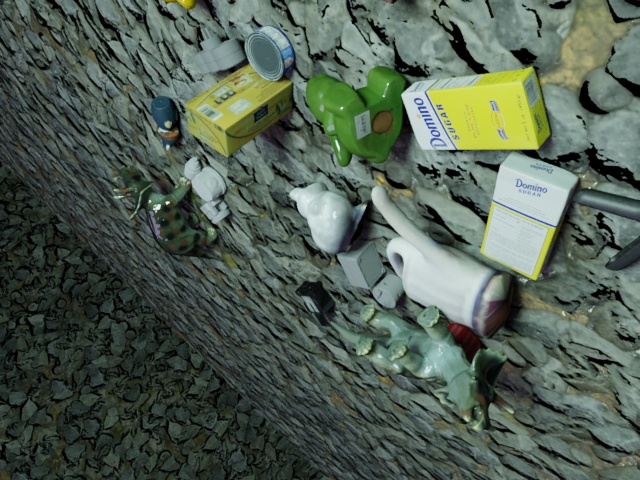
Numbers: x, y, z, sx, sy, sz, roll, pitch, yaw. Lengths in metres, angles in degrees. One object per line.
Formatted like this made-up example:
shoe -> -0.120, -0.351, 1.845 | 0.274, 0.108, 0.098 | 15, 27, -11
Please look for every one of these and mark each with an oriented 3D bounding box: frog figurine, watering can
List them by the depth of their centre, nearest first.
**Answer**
watering can -> 0.198, 0.049, 0.839 | 0.226, 0.105, 0.341 | 26, 161, 33
frog figurine -> 0.003, -0.050, 0.989 | 0.160, 0.124, 0.135 | 25, 165, 13
